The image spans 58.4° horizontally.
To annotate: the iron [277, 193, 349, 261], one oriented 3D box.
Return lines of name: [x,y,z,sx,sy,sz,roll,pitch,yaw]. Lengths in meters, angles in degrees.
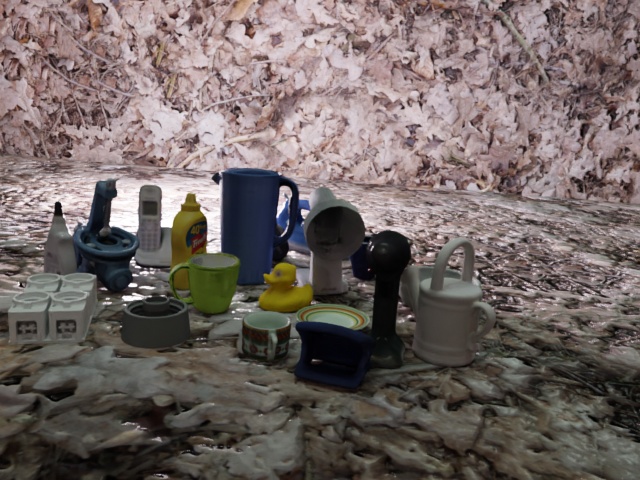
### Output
iron: [-0.018,-0.040,1.525,0.257,0.141,0.119,14,17,38]

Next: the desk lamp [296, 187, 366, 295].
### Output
desk lamp: [0.011,0.004,1.181,0.118,0.213,0.203,1,13,-13]

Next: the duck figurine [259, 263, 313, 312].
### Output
duck figurine: [-0.063,0.086,1.088,0.105,0.086,0.077,-1,14,-19]

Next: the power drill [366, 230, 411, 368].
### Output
power drill: [0.102,0.082,0.882,0.075,0.208,0.230,6,13,10]

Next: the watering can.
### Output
watering can: [0.199,0.090,0.910,0.172,0.194,0.101,11,15,27]

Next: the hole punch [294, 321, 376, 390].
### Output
hole punch: [0.021,0.150,0.824,0.108,0.091,0.101,8,14,17]

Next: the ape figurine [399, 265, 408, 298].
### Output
ape figurine: [0.160,0.072,1.202,0.076,0.092,0.078,8,13,15]

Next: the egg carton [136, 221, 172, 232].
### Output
egg carton: [-0.379,-0.003,1.416,0.150,0.069,0.107,10,14,25]

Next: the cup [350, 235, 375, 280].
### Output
cup: [0.118,0.044,1.306,0.117,0.095,0.092,9,14,21]

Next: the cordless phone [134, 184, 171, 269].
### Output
cordless phone: [-0.342,-0.030,1.285,0.148,0.185,0.094,1,13,-14]

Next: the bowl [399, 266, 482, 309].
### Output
bowl: [0.223,0.107,1.108,0.167,0.075,0.167,4,13,-1]

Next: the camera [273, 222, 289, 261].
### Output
camera: [-0.142,-0.003,1.418,0.143,0.101,0.136,-2,14,-26]

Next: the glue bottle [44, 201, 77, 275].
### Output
glue bottle: [-0.492,0.012,1.085,0.077,0.173,0.037,13,16,35]

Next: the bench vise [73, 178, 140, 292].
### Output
bench vise: [-0.449,-0.021,1.138,0.206,0.220,0.122,11,15,27]
